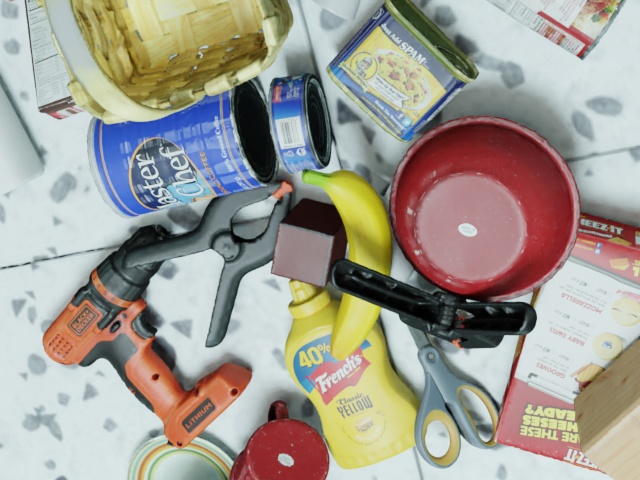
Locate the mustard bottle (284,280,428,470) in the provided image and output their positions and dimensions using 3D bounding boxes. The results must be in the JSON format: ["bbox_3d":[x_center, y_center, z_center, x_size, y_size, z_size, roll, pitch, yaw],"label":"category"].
[{"bbox_3d":[0.021,0.118,1.007,0.096,0.058,0.191,-24,102,16],"label":"mustard bottle"}]

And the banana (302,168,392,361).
[{"bbox_3d":[0.029,0.015,0.916,0.069,0.037,0.198,-12,121,-4],"label":"banana"}]

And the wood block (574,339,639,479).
[{"bbox_3d":[0.306,0.106,0.837,0.091,0.090,0.206,39,112,-7],"label":"wood block"}]

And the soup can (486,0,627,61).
[{"bbox_3d":[0.185,-0.198,0.849,0.102,0.068,0.069,32,113,2],"label":"soup can"}]

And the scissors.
[{"bbox_3d":[0.093,0.127,0.990,0.096,0.016,0.201,-43,99,-20],"label":"scissors"}]

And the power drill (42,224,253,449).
[{"bbox_3d":[-0.158,0.099,1.048,0.187,0.057,0.185,44,113,-2],"label":"power drill"}]

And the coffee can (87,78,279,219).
[{"bbox_3d":[-0.120,-0.083,0.947,0.140,0.102,0.103,-12,106,17],"label":"coffee can"}]

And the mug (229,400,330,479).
[{"bbox_3d":[-0.037,0.212,1.031,0.093,0.117,0.082,4,149,-10],"label":"mug"}]

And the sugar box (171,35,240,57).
[{"bbox_3d":[-0.075,-0.230,0.915,0.176,0.048,0.093,-40,96,27],"label":"sugar box"}]

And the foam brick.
[{"bbox_3d":[-0.006,0.001,0.963,0.051,0.078,0.053,14,111,10],"label":"foam brick"}]

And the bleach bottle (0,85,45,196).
[{"bbox_3d":[-0.361,-0.153,1.005,0.103,0.068,0.251,-23,100,20],"label":"bleach bottle"}]

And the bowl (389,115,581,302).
[{"bbox_3d":[0.127,-0.017,0.868,0.162,0.055,0.162,6,109,19],"label":"bowl"}]

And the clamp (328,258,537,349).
[{"bbox_3d":[0.114,0.065,0.890,0.165,0.209,0.036,13,80,25],"label":"clamp"}]

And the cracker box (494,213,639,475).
[{"bbox_3d":[0.259,0.095,0.934,0.164,0.072,0.214,15,113,9],"label":"cracker box"}]

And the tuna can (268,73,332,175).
[{"bbox_3d":[-0.016,-0.101,0.924,0.034,0.086,0.086,-7,107,14],"label":"tuna can"}]

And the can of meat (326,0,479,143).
[{"bbox_3d":[0.068,-0.144,0.903,0.102,0.057,0.084,44,115,-3],"label":"can of meat"}]

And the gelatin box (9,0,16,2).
[{"bbox_3d":[-0.252,-0.264,0.955,0.089,0.030,0.073,-18,103,19],"label":"gelatin box"}]

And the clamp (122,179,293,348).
[{"bbox_3d":[-0.097,0.002,0.983,0.120,0.039,0.171,36,94,-13],"label":"clamp"}]

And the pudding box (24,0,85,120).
[{"bbox_3d":[-0.212,-0.174,0.948,0.090,0.039,0.113,-14,76,23],"label":"pudding box"}]
